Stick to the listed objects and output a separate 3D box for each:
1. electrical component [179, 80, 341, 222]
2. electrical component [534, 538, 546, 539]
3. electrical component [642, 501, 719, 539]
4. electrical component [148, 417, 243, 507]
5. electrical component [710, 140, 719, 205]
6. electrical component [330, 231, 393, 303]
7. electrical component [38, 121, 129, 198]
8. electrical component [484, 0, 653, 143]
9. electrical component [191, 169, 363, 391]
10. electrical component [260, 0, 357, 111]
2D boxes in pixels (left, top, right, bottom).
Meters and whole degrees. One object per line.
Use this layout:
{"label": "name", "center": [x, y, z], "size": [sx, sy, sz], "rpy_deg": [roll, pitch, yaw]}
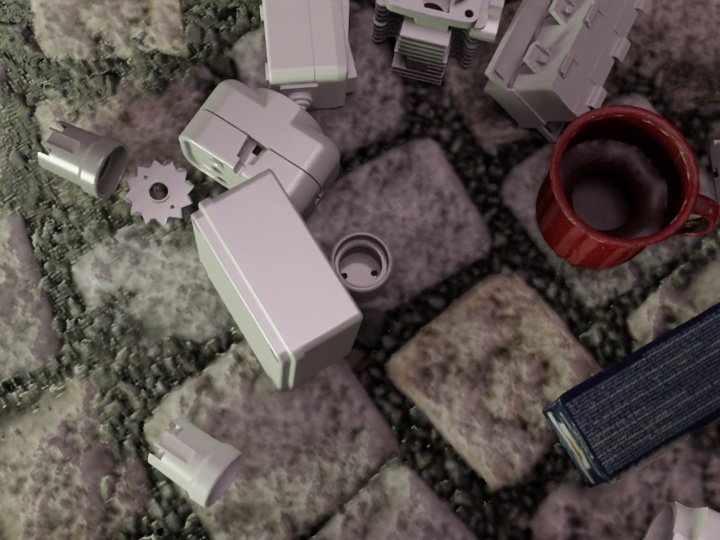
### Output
{"label": "electrical component", "center": [-0.063, -0.079, 0.709], "size": [0.095, 0.053, 0.059], "rpy_deg": [33, 76, 6]}
{"label": "electrical component", "center": [0.112, 0.207, 0.617], "size": [0.060, 0.108, 0.108], "rpy_deg": [-24, 78, -15]}
{"label": "electrical component", "center": [0.200, 0.173, 0.637], "size": [0.056, 0.089, 0.050], "rpy_deg": [25, 76, 4]}
{"label": "electrical component", "center": [-0.102, 0.117, 0.664], "size": [0.046, 0.040, 0.040], "rpy_deg": [32, 76, 12]}
{"label": "electrical component", "center": [0.276, -0.052, 0.719], "size": [0.056, 0.050, 0.089], "rpy_deg": [-3, 75, -3]}
{"label": "electrical component", "center": [0.000, 0.000, 0.695], "size": [0.040, 0.046, 0.040], "rpy_deg": [1, 75, -2]}
{"label": "electrical component", "center": [-0.183, -0.074, 0.710], "size": [0.046, 0.040, 0.040], "rpy_deg": [24, 75, 10]}
{"label": "electrical component", "center": [0.144, -0.159, 0.728], "size": [0.079, 0.063, 0.121], "rpy_deg": [38, 73, -35]}
{"label": "electrical component", "center": [-0.051, 0.010, 0.658], "size": [0.056, 0.108, 0.108], "rpy_deg": [-30, 79, -12]}
{"label": "electrical component", "center": [-0.034, -0.150, 0.724], "size": [0.061, 0.061, 0.096], "rpy_deg": [-5, 76, -4]}
